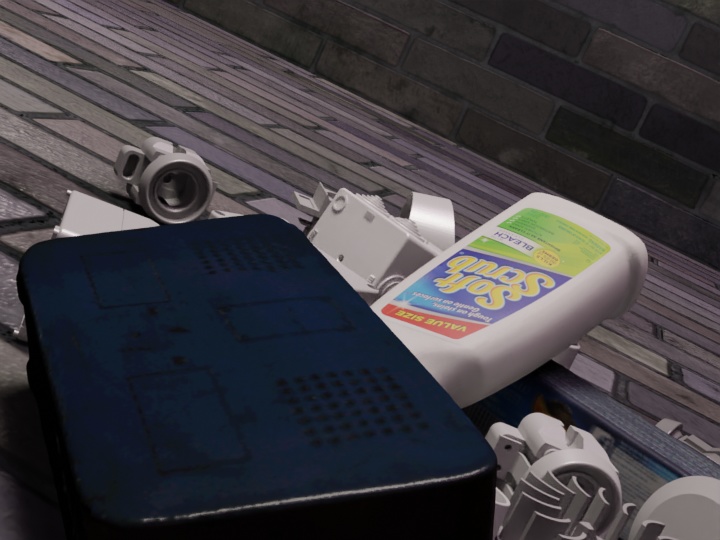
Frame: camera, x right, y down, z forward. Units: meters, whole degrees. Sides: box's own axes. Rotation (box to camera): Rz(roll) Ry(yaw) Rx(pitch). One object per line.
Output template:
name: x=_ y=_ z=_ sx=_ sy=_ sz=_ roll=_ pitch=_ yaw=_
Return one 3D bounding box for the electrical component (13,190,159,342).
electrical component: x=-0.138 y=0.003 z=0.568 sx=0.061 sy=0.061 sz=0.096 roll=21 pitch=13 yaw=-16

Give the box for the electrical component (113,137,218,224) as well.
electrical component: x=-0.148 y=-0.068 z=0.841 sx=0.078 sy=0.058 sz=0.057 roll=19 pitch=11 yaw=-28

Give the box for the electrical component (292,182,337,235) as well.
electrical component: x=-0.024 y=-0.034 z=0.923 sx=0.081 sy=0.063 sz=0.042 roll=21 pitch=13 yaw=-17

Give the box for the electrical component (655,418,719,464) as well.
electrical component: x=0.210 y=0.134 z=0.705 sx=0.057 sy=0.058 sz=0.078 roll=35 pitch=16 yaw=26

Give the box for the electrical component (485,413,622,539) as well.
electrical component: x=0.108 y=0.117 z=0.585 sx=0.078 sy=0.058 sz=0.057 roll=23 pitch=10 yaw=-11

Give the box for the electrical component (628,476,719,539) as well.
electrical component: x=0.181 y=0.148 z=0.546 sx=0.051 sy=0.080 sz=0.080 roll=22 pitch=12 yaw=-35

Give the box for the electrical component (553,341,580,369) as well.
electrical component: x=0.170 y=0.057 z=0.922 sx=0.043 sy=0.062 sz=0.043 roll=24 pitch=13 yaw=-6

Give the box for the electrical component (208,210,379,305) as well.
electrical component: x=-0.053 y=0.012 z=0.699 sx=0.113 sy=0.057 sz=0.078 roll=34 pitch=16 yaw=34

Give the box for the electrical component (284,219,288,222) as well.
electrical component: x=-0.070 y=-0.021 z=0.834 sx=0.043 sy=0.043 sz=0.062 roll=16 pitch=14 yaw=-35

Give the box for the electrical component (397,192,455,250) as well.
electrical component: x=0.056 y=-0.016 z=0.936 sx=0.064 sy=0.099 sz=0.099 roll=18 pitch=14 yaw=-5

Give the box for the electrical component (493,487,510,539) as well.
electrical component: x=0.017 y=0.106 z=0.497 sx=0.099 sy=0.064 sz=0.099 roll=31 pitch=1 yaw=0

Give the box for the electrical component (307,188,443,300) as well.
electrical component: x=0.000 y=0.000 z=0.758 sx=0.048 sy=0.099 sz=0.100 roll=31 pitch=5 yaw=-46
